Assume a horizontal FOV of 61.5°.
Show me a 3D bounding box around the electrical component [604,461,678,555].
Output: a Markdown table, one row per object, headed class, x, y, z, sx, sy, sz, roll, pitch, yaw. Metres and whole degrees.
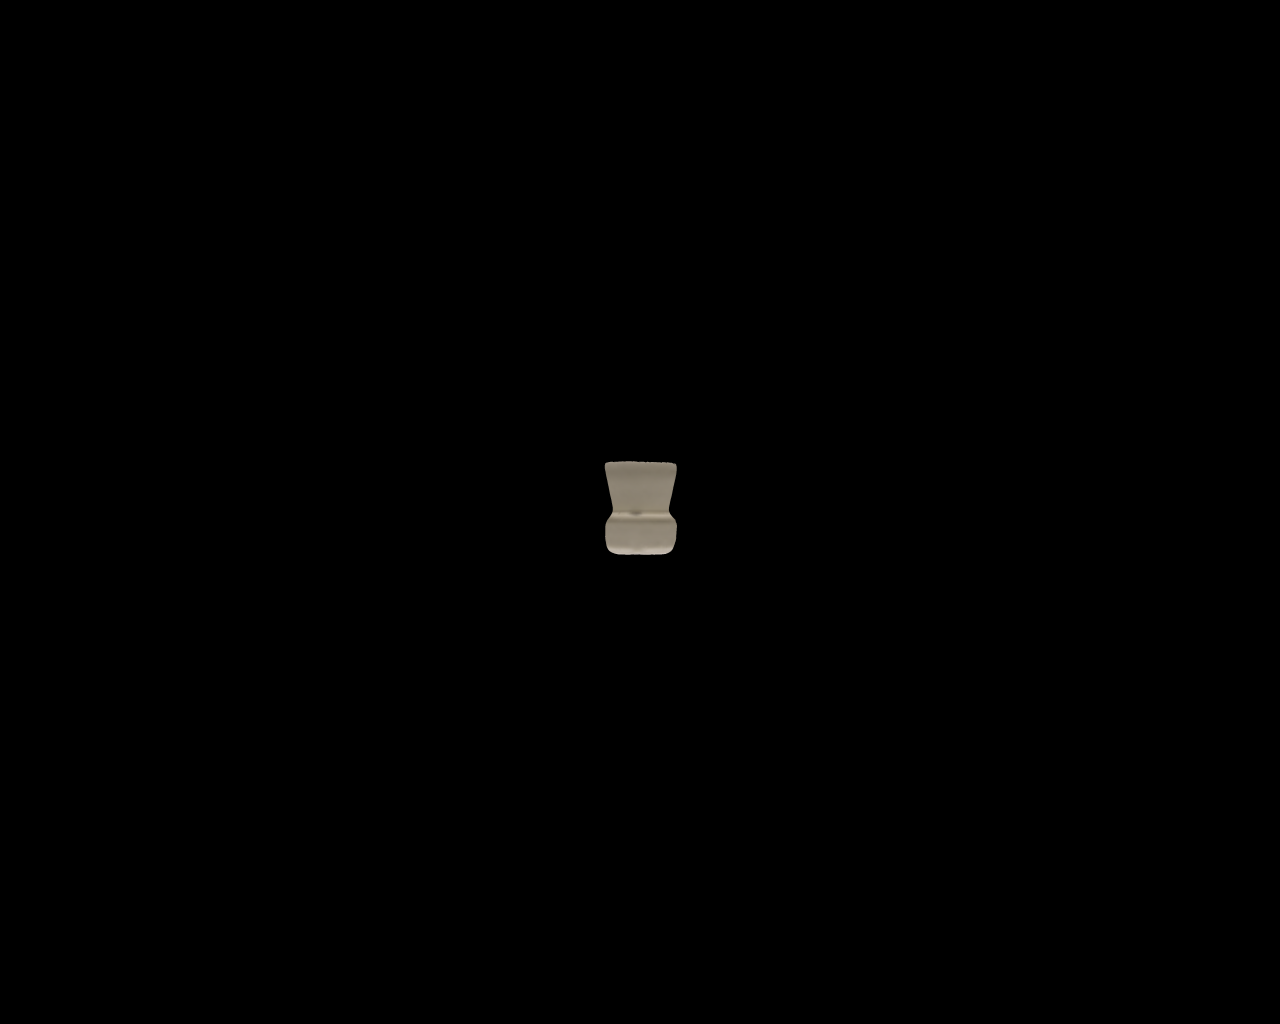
| class | x | y | z | sx | sy | sz | roll | pitch | yaw |
| --- | --- | --- | --- | --- | --- | --- | --- | --- | --- |
| electrical component | 0.001 | -0.003 | 0.650 | 0.045 | 0.055 | 0.045 | 0 | 0 | 0 |
